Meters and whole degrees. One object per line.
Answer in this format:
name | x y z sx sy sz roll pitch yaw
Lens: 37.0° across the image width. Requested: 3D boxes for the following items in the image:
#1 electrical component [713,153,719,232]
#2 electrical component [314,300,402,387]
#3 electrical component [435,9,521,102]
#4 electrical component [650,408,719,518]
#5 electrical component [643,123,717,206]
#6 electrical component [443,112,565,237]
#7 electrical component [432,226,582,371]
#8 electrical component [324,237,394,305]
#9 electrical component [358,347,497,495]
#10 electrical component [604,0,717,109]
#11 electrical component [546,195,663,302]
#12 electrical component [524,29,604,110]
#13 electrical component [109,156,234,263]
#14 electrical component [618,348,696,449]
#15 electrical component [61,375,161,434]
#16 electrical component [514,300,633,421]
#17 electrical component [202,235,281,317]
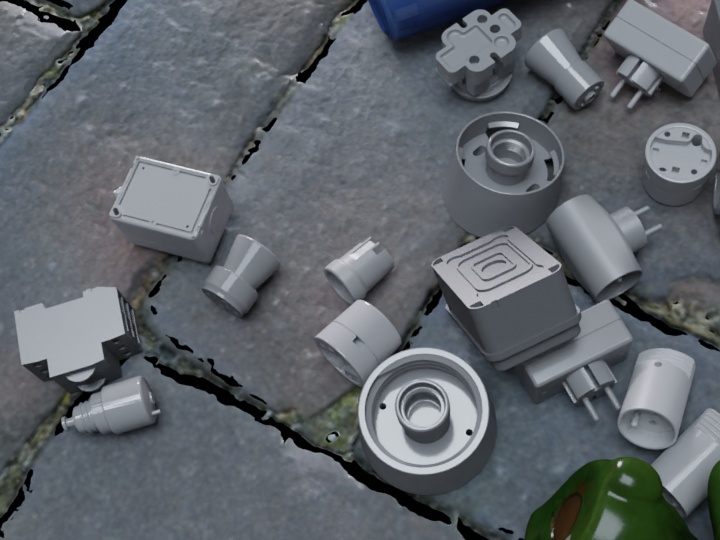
electrical component | 0.318 -0.070 0.862 0.059 0.053 0.095 7 67 11
electrical component | 0.000 0.057 0.852 0.055 0.055 0.047 39 73 21
electrical component | 0.104 -0.184 0.941 0.078 0.057 0.058 -35 66 -8
electrical component | 0.250 0.137 0.786 0.081 0.043 0.043 -41 67 -10
electrical component | 0.260 -0.085 0.881 0.055 0.047 0.055 -3 66 7
electrical component | 0.122 -0.082 0.904 0.099 0.064 0.099 1 56 -2
electrical component | 0.111 0.020 0.820 0.078 0.057 0.113 -25 23 -4
electrical component | 0.000 0.000 0.885 0.046 0.040 0.040 -40 67 -15
electrical component | 0.049 0.111 0.817 0.108 0.060 0.108 -3 66 7
electrical component | 0.246 -0.174 0.922 0.083 0.047 0.075 40 100 26
electrical component | 0.204 -0.025 0.864 0.079 0.044 0.077 -27 66 -5
electrical component | 0.180 -0.172 0.935 0.044 0.044 0.065 -35 71 -8
electrical component | -0.164 -0.051 0.918 0.096 0.061 0.061 14 69 14
electrical component | 0.224 0.090 0.806 0.043 0.043 0.081 18 46 15
electrical component | -0.200 0.112 0.862 0.078 0.040 0.040 -17 65 0
electrical component | 0.171 0.078 0.821 0.083 0.047 0.075 -26 66 -4
electrical component | -0.099 0.005 0.893 0.045 0.045 0.055 29 73 19
